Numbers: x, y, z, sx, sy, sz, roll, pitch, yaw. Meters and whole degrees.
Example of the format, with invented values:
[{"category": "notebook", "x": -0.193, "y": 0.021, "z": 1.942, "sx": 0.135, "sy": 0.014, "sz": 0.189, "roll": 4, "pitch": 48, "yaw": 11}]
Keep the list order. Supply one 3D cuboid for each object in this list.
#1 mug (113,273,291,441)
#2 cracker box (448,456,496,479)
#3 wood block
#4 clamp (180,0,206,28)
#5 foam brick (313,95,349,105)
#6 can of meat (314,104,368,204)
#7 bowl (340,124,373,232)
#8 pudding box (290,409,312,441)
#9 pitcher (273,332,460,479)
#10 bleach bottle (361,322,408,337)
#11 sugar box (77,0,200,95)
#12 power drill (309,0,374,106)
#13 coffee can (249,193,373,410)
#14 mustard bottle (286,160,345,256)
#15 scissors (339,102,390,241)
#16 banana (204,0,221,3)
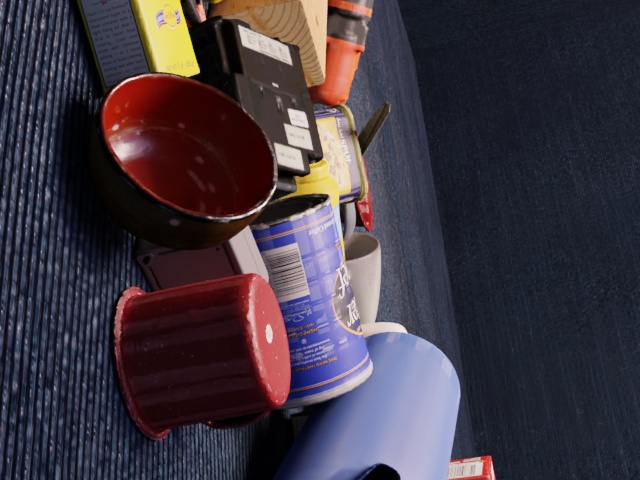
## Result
[{"category": "mug", "x": -0.063, "y": 0.074, "z": 0.639, "sx": 0.093, "sy": 0.081, "sz": 0.117, "roll": -89, "pitch": 164, "yaw": -49}, {"category": "cracker box", "x": 0.110, "y": 0.331, "z": 1.053, "sx": 0.072, "sy": 0.164, "sz": 0.214, "roll": -40, "pitch": 118, "yaw": -75}, {"category": "wood block", "x": -0.046, "y": -0.235, "z": 1.050, "sx": 0.206, "sy": 0.090, "sz": 0.091, "roll": -88, "pitch": 164, "yaw": -52}, {"category": "clamp", "x": -0.124, "y": -0.265, "z": 0.810, "sx": 0.164, "sy": 0.036, "sz": 0.210, "roll": -86, "pitch": 164, "yaw": -61}, {"category": "foam brick", "x": 0.003, "y": -0.226, "z": 1.398, "sx": 0.078, "sy": 0.053, "sz": 0.051, "roll": 63, "pitch": 19, "yaw": -53}, {"category": "can of meat", "x": -0.007, "y": -0.080, "z": 1.072, "sx": 0.083, "sy": 0.058, "sz": 0.102, "roll": -15, "pitch": 93, "yaw": -39}, {"category": "bowl", "x": 0.023, "y": -0.084, "z": 1.339, "sx": 0.162, "sy": 0.055, "sz": 0.162, "roll": -12, "pitch": 90, "yaw": -79}, {"category": "pudding box", "x": 0.006, "y": 0.212, "z": 0.969, "sx": 0.090, "sy": 0.039, "sz": 0.113, "roll": 40, "pitch": 39, "yaw": -75}, {"category": "pitcher", "x": 0.034, "y": 0.182, "z": 0.830, "sx": 0.145, "sy": 0.149, "sz": 0.242, "roll": 66, "pitch": 24, "yaw": -18}, {"category": "bleach bottle", "x": 0.057, "y": 0.201, "z": 0.976, "sx": 0.250, "sy": 0.068, "sz": 0.102, "roll": -87, "pitch": 165, "yaw": -46}, {"category": "sugar box", "x": -0.128, "y": -0.184, "z": 0.677, "sx": 0.093, "sy": 0.048, "sz": 0.176, "roll": -59, "pitch": 138, "yaw": -74}, {"category": "power drill", "x": 0.015, "y": -0.245, "z": 1.211, "sx": 0.188, "sy": 0.057, "sz": 0.184, "roll": -134, "pitch": -121, "yaw": -78}, {"category": "coffee can", "x": -0.025, "y": 0.045, "z": 0.816, "sx": 0.102, "sy": 0.103, "sz": 0.140, "roll": -58, "pitch": 135, "yaw": -75}, {"category": "mustard bottle", "x": -0.007, "y": 0.001, "z": 0.997, "sx": 0.096, "sy": 0.058, "sz": 0.192, "roll": -50, "pitch": 138, "yaw": -64}, {"category": "scissors", "x": 0.035, "y": -0.060, "z": 1.113, "sx": 0.202, "sy": 0.016, "sz": 0.096, "roll": -32, "pitch": -100, "yaw": 55}, {"category": "banana", "x": -0.081, "y": -0.231, "z": 0.908, "sx": 0.037, "sy": 0.069, "sz": 0.198, "roll": 48, "pitch": -6, "yaw": -9}]
